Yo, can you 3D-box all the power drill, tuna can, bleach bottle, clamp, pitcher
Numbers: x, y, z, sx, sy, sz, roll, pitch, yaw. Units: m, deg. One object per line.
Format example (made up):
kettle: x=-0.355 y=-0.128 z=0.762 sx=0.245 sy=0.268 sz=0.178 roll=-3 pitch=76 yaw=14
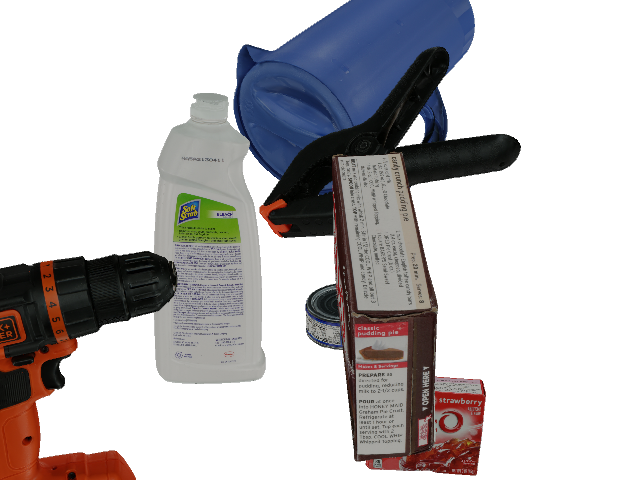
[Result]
power drill: x=-0.174 y=0.101 z=0.705 sx=0.184 sy=0.188 sz=0.057 roll=-11 pitch=25 yaw=-7
tuna can: x=0.027 y=0.077 z=1.096 sx=0.086 sy=0.034 sz=0.086 roll=-2 pitch=25 yaw=1
bleach bottle: x=-0.092 y=-0.001 z=0.922 sx=0.102 sy=0.251 sz=0.068 roll=0 pitch=21 yaw=-13
clamp: x=0.044 y=-0.049 z=0.699 sx=0.039 sy=0.171 sz=0.120 roll=51 pitch=0 yaw=-41
pitcher: x=0.049 y=-0.150 z=0.982 sx=0.145 sy=0.149 sz=0.242 roll=16 pitch=44 yaw=33

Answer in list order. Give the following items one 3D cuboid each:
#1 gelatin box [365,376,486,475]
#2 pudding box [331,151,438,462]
gelatin box: x=0.082 y=0.145 z=0.839 sx=0.089 sy=0.073 sz=0.030 roll=4 pitch=21 yaw=2
pudding box: x=0.027 y=0.027 z=0.481 sx=0.039 sy=0.090 sz=0.113 roll=-6 pitch=39 yaw=-2
